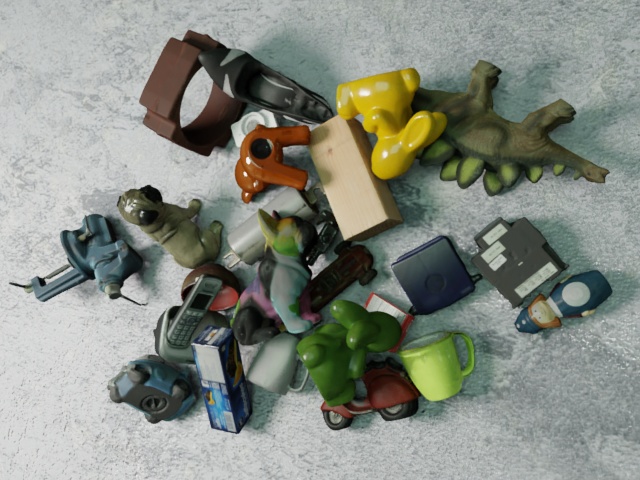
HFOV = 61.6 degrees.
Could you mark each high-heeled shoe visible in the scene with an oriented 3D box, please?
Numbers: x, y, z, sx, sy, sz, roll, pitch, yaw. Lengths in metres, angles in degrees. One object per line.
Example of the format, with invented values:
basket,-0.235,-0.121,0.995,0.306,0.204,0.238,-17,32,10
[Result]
high-heeled shoe,-0.089,-0.265,0.963,0.145,0.248,0.086,42,114,38

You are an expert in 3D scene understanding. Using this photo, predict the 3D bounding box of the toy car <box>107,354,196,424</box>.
toy car,-0.326,0.277,1.047,0.109,0.161,0.103,-45,29,16

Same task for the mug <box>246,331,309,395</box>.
mug,-0.068,0.222,0.982,0.110,0.080,0.107,17,79,23

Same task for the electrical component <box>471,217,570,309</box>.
electrical component,0.318,0.028,0.882,0.115,0.058,0.134,-39,74,9

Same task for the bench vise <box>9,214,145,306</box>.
bench vise,-0.494,0.063,1.109,0.241,0.128,0.224,-29,68,-4

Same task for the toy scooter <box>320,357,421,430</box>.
toy scooter,0.078,0.249,0.934,0.184,0.075,0.135,-17,78,21

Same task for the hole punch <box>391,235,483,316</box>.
hole punch,0.191,0.060,0.908,0.142,0.092,0.116,-30,80,10

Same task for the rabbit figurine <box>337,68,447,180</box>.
rabbit figurine,0.125,-0.188,0.890,0.163,0.122,0.173,-1,100,29

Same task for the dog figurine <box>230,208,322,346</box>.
dog figurine,-0.083,0.057,0.928,0.192,0.108,0.219,-17,84,17

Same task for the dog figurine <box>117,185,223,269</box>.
dog figurine,-0.284,-0.013,1.019,0.172,0.190,0.121,43,99,16

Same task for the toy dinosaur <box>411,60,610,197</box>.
toy dinosaur,0.247,-0.195,0.906,0.472,0.105,0.198,36,101,29

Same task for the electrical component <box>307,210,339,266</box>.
electrical component,-0.001,-0.004,0.988,0.045,0.078,0.102,32,93,-1

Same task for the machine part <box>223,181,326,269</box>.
machine part,-0.089,-0.030,1.015,0.243,0.079,0.079,-38,74,12

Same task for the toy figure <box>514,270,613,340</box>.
toy figure,0.381,0.102,0.856,0.154,0.057,0.064,-33,37,15

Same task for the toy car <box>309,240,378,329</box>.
toy car,0.012,0.084,0.984,0.202,0.053,0.089,-40,77,10

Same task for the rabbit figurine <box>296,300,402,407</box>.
rabbit figurine,0.050,0.160,0.868,0.170,0.158,0.121,-28,51,-8

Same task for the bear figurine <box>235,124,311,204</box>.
bear figurine,-0.093,-0.132,0.991,0.132,0.196,0.120,4,78,-6

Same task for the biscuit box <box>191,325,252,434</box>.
biscuit box,-0.176,0.255,0.977,0.059,0.063,0.202,4,118,21

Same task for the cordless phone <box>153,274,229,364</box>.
cordless phone,-0.213,0.140,0.996,0.184,0.146,0.089,-55,46,17

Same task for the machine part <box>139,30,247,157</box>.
machine part,-0.232,-0.273,1.021,0.087,0.201,0.201,31,95,21
